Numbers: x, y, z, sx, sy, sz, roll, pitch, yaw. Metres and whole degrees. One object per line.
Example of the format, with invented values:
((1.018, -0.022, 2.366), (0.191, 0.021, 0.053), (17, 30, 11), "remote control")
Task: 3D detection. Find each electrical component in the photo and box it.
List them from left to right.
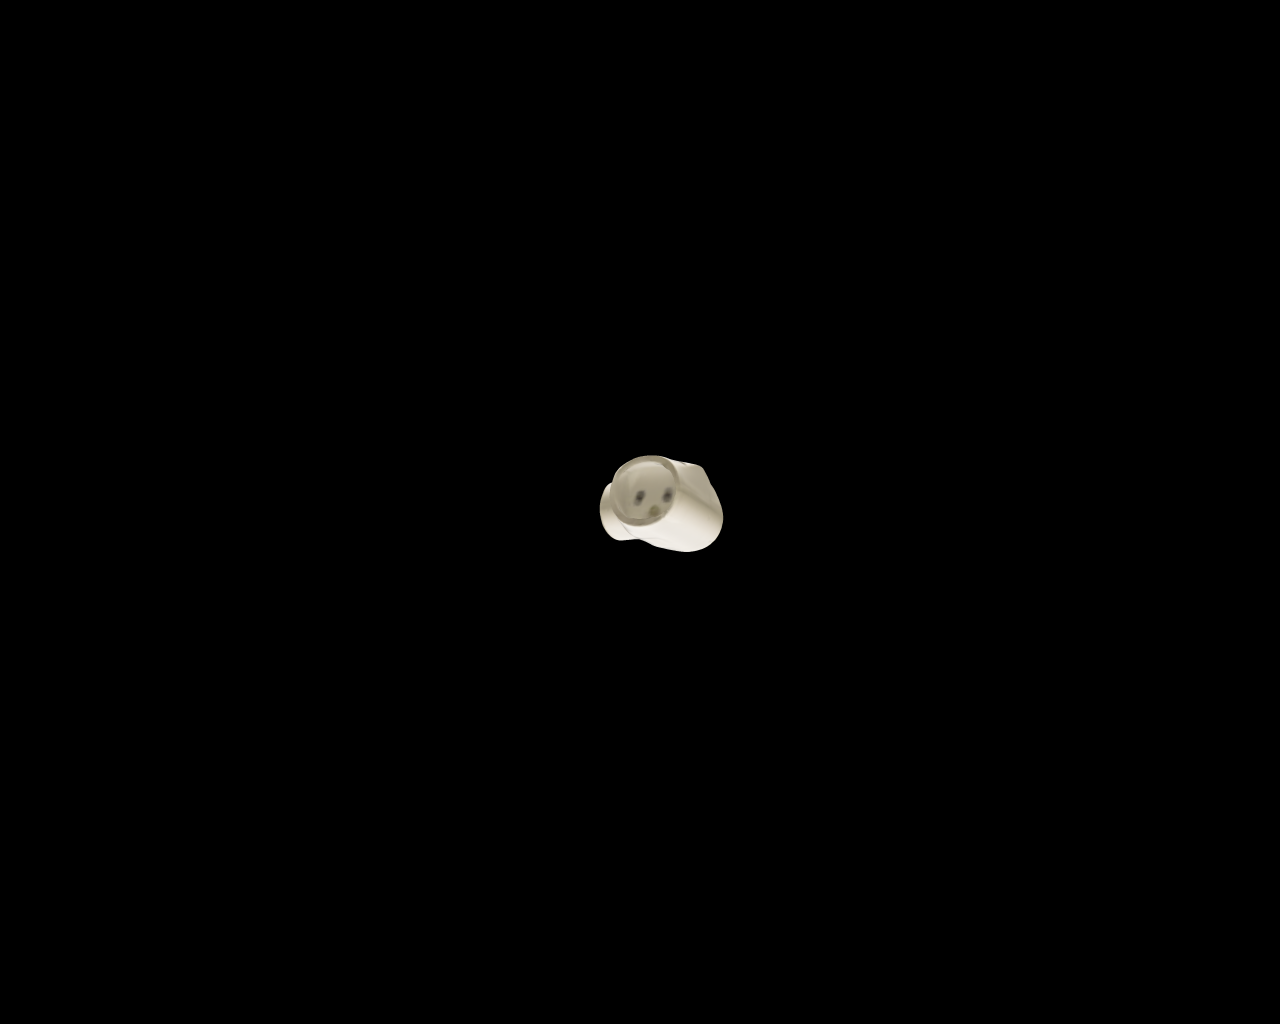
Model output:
((0.001, -0.003, 0.650), (0.079, 0.043, 0.077), (-6, -15, 23), "electrical component")
